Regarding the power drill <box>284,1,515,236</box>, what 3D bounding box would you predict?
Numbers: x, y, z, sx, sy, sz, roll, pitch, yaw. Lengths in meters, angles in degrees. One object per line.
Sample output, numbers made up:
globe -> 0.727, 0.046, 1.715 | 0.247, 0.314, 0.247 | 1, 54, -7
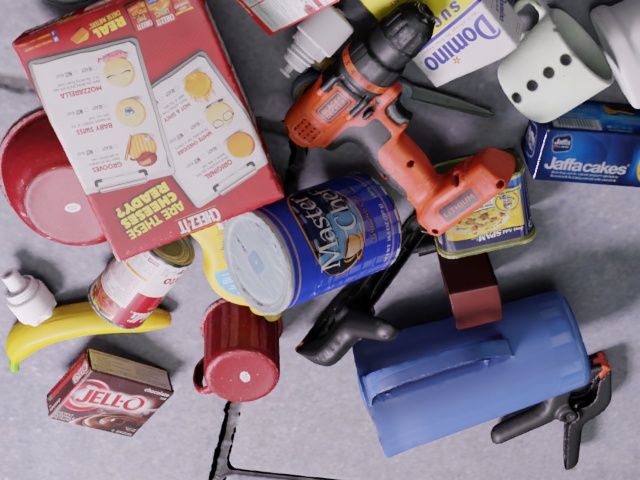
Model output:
power drill -> 0.084, -0.104, 0.958 | 0.187, 0.057, 0.185 | 41, 132, -12

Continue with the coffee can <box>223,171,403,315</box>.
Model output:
coffee can -> -0.007, 0.001, 1.018 | 0.140, 0.103, 0.103 | -21, 137, -35

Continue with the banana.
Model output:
banana -> -0.262, 0.094, 1.155 | 0.198, 0.037, 0.069 | -15, 151, 10

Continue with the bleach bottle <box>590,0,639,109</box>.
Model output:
bleach bottle -> 0.376, -0.215, 0.946 | 0.251, 0.068, 0.102 | -26, 126, 13

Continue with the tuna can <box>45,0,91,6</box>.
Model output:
tuna can -> -0.214, -0.242, 0.898 | 0.086, 0.034, 0.086 | -2, 128, -3

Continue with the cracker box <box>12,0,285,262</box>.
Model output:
cracker box -> -0.146, -0.111, 0.942 | 0.164, 0.072, 0.213 | -21, 111, 4

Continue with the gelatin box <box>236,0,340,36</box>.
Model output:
gelatin box -> -0.032, -0.222, 0.910 | 0.089, 0.030, 0.073 | -18, 131, 40

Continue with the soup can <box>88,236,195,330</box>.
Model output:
soup can -> -0.182, 0.034, 1.091 | 0.068, 0.068, 0.102 | 29, 120, -24

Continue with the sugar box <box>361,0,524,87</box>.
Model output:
sugar box -> 0.089, -0.217, 0.918 | 0.094, 0.048, 0.176 | -22, 126, 38

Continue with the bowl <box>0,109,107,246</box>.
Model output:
bowl -> -0.236, -0.048, 1.032 | 0.162, 0.055, 0.162 | -2, 128, -2

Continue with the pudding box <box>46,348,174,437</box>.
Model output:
pudding box -> -0.235, 0.173, 1.197 | 0.113, 0.039, 0.090 | 21, 125, -38

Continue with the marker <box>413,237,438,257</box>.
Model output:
marker -> 0.155, -0.003, 1.118 | 0.121, 0.020, 0.020 | -12, 127, 5

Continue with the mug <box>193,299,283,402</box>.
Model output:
mug -> -0.094, 0.127, 1.160 | 0.117, 0.081, 0.093 | -33, 123, 20

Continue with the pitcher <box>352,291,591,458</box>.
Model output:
pitcher -> 0.161, 0.138, 1.154 | 0.243, 0.149, 0.145 | -18, 116, 6

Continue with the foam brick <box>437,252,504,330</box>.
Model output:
foam brick -> 0.157, 0.046, 1.119 | 0.051, 0.078, 0.053 | -13, 128, 4

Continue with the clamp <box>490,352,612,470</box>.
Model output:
clamp -> 0.300, 0.209, 1.279 | 0.120, 0.039, 0.172 | 27, 121, -24

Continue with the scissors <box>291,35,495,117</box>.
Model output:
scissors -> 0.060, -0.132, 1.013 | 0.201, 0.016, 0.096 | 27, 123, -22

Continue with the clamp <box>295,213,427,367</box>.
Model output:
clamp -> 0.042, 0.068, 1.116 | 0.036, 0.164, 0.210 | 34, 143, -12

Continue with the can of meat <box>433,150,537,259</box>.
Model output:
can of meat -> 0.160, -0.037, 1.069 | 0.102, 0.057, 0.084 | -12, 126, 5

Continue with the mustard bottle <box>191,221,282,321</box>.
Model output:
mustard bottle -> -0.075, 0.010, 1.085 | 0.096, 0.058, 0.191 | -23, 127, -4
